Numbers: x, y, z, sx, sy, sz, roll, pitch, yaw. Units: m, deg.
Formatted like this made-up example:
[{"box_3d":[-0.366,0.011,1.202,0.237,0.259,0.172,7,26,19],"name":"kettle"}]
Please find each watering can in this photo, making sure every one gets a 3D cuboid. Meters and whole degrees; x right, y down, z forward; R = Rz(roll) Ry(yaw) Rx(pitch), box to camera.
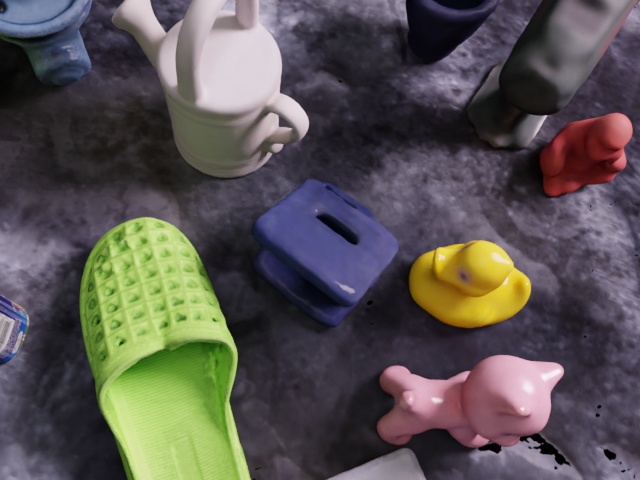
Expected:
[{"box_3d":[-0.089,-0.140,0.469,0.173,0.194,0.101,11,69,-2],"name":"watering can"}]

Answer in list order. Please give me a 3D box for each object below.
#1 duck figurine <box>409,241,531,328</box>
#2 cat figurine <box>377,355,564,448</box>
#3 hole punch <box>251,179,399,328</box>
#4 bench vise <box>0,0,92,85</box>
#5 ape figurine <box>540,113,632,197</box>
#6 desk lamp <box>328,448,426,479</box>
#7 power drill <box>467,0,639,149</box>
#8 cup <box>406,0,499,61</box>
[{"box_3d":[0.135,0.031,0.490,0.104,0.086,0.077,11,69,-2],"name":"duck figurine"},{"box_3d":[0.115,0.122,0.436,0.128,0.118,0.067,2,69,-6],"name":"cat figurine"},{"box_3d":[0.004,0.002,0.482,0.108,0.091,0.101,37,70,8],"name":"hole punch"},{"box_3d":[-0.278,-0.263,0.479,0.122,0.219,0.207,-39,78,-18],"name":"bench vise"},{"box_3d":[0.258,-0.087,0.544,0.078,0.092,0.076,21,69,2],"name":"ape figurine"},{"box_3d":[0.005,0.203,0.342,0.203,0.213,0.118,-20,73,-13],"name":"desk lamp"},{"box_3d":[0.215,-0.182,0.512,0.075,0.208,0.230,32,69,6],"name":"power drill"},{"box_3d":[0.113,-0.238,0.582,0.092,0.095,0.117,-41,79,-18],"name":"cup"}]
